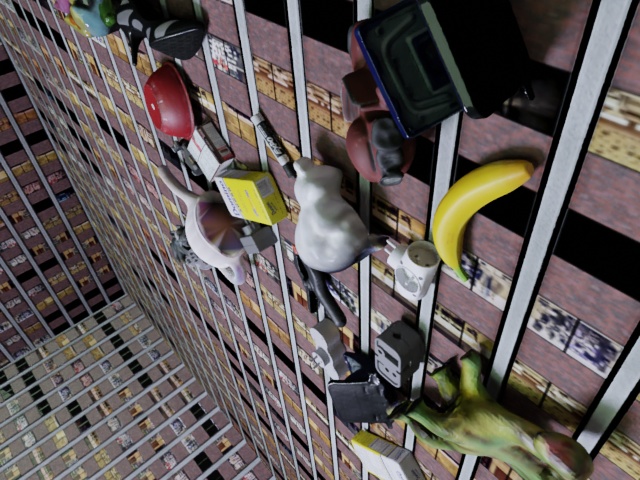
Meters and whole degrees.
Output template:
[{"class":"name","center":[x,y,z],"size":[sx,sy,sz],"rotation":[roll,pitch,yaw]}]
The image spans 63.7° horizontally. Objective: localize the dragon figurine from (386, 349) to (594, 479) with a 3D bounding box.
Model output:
[{"class":"dragon figurine","center":[0.231,0.290,0.728],"size":[0.244,0.124,0.402],"rotation":[41,159,12]}]

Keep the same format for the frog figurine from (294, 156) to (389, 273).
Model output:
[{"class":"frog figurine","center":[0.002,-0.037,0.727],"size":[0.157,0.123,0.138],"rotation":[53,175,-19]}]

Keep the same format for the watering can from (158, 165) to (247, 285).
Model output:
[{"class":"watering can","center":[-0.262,-0.051,1.165],"size":[0.348,0.105,0.221],"rotation":[57,152,0]}]
